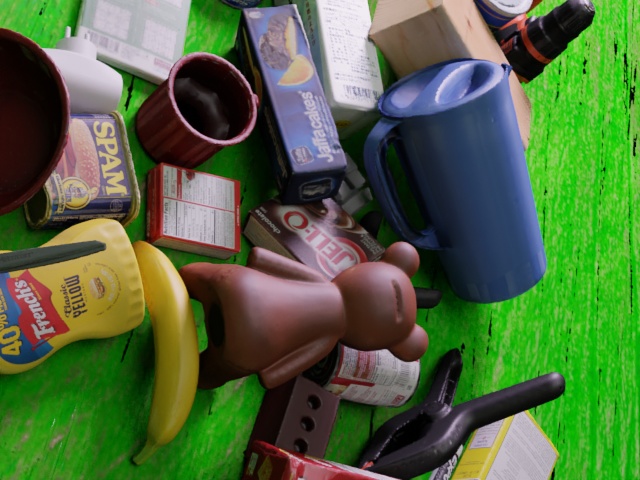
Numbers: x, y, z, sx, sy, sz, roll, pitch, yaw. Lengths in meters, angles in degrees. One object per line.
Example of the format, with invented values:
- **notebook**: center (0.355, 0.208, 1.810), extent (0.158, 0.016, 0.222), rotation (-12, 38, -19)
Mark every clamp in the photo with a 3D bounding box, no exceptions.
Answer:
- **clamp**: center (0.114, 0.173, 1.040), extent (0.209, 0.165, 0.036), rotation (-31, 109, -19)
- **clamp**: center (0.037, 0.037, 1.078), extent (0.171, 0.039, 0.120), rotation (-18, 66, -40)

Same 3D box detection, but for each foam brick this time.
- **foam brick**: center (-0.025, 0.170, 0.962), extent (0.053, 0.051, 0.078), rotation (33, 54, -23)

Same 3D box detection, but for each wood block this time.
- **wood block**: center (0.149, -0.186, 1.176), extent (0.206, 0.090, 0.090), rotation (52, 35, -32)

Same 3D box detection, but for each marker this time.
- **marker**: center (0.124, 0.230, 1.072), extent (0.020, 0.020, 0.121), rotation (46, 50, -13)

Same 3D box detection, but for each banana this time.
- **banana**: center (-0.134, 0.086, 0.901), extent (0.037, 0.070, 0.198), rotation (39, 43, -59)

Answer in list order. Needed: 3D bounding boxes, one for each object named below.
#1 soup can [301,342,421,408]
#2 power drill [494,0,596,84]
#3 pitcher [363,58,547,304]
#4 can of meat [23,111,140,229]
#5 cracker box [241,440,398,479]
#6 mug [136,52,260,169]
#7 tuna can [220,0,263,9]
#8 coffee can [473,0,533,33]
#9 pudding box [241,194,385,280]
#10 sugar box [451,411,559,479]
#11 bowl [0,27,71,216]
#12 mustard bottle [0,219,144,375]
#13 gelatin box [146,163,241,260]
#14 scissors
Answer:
- **soup can**: center (0.038, 0.120, 1.021), extent (0.102, 0.069, 0.068), rotation (16, 62, -32)
- **power drill**: center (0.258, -0.272, 1.296), extent (0.057, 0.185, 0.187), rotation (36, 43, -21)
- **pitcher**: center (0.148, -0.053, 1.104), extent (0.145, 0.149, 0.243), rotation (-69, 143, -57)
- **can of meat**: center (-0.210, -0.060, 0.917), extent (0.083, 0.058, 0.102), rotation (-4, 73, -36)
- **cracker box**: center (0.022, 0.278, 0.906), extent (0.213, 0.072, 0.164), rotation (22, 80, -30)
- **mug**: center (-0.110, -0.118, 1.000), extent (0.117, 0.082, 0.093), rotation (-17, 82, -40)
- **tuna can**: center (-0.084, -0.290, 1.127), extent (0.086, 0.034, 0.086), rotation (16, 62, -32)
- **coffee can**: center (0.161, -0.274, 1.237), extent (0.102, 0.141, 0.103), rotation (16, 62, -32)
- **pudding box**: center (-0.007, 0.001, 1.034), extent (0.113, 0.039, 0.089), rotation (43, 46, 17)
- **sugar box**: center (0.178, 0.256, 1.081), extent (0.093, 0.048, 0.176), rotation (52, 51, -19)
- **bowl**: center (-0.267, -0.086, 0.852), extent (0.162, 0.055, 0.162), rotation (-2, 78, 8)
- **mustard bottle**: center (-0.234, 0.052, 0.842), extent (0.191, 0.058, 0.096), rotation (-21, 108, -38)
- **gelatin box**: center (-0.117, -0.026, 0.990), extent (0.089, 0.030, 0.073), rotation (12, 66, -34)
- **scissors**: center (-0.267, 0.007, 0.798), extent (0.201, 0.016, 0.096), rotation (-23, 64, -4)
